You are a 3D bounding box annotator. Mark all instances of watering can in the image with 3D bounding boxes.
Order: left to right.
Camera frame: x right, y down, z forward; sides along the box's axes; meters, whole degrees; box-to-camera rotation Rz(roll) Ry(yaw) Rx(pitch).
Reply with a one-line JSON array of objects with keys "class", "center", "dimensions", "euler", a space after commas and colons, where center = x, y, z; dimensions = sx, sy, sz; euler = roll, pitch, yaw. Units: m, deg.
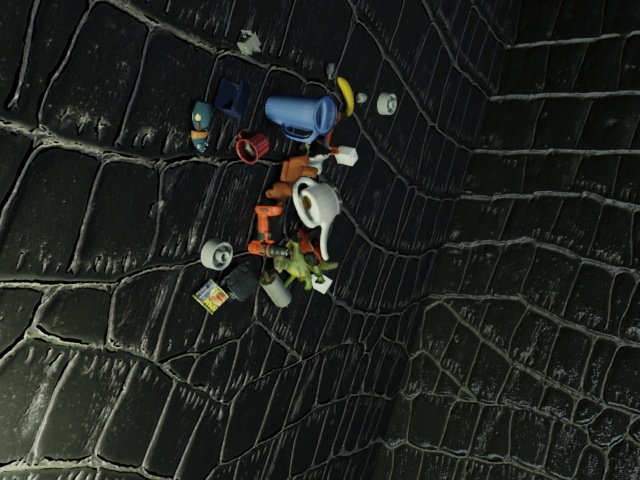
[{"class": "watering can", "center": [0.006, -0.106, 2.108], "dimensions": [0.227, 0.347, 0.103], "euler": [-27, 3, -44]}]

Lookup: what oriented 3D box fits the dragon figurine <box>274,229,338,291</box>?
[{"class": "dragon figurine", "center": [-0.058, 0.071, 2.180], "dimensions": [0.122, 0.239, 0.415], "euler": [6, 21, 36]}]

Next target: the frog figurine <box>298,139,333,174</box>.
[{"class": "frog figurine", "center": [-0.026, -0.331, 2.073], "dimensions": [0.139, 0.123, 0.157], "euler": [-36, -10, -18]}]
